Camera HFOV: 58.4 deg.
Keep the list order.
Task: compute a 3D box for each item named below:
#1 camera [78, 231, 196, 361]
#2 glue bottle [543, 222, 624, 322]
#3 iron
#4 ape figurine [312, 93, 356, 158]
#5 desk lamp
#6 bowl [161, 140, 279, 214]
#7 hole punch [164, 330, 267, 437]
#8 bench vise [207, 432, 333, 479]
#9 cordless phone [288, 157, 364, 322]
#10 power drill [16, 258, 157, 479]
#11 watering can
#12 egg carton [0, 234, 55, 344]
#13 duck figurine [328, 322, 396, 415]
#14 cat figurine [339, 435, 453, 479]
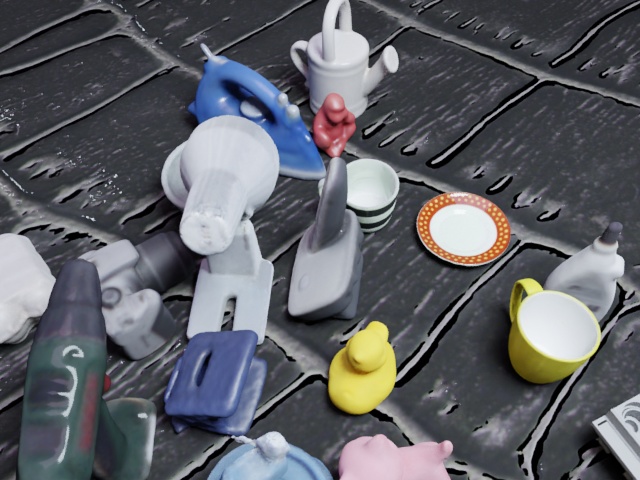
[{"bbox_3d":[-0.223,0.050,0.721,0.137,0.101,0.142,-32,58,-20],"label":"camera"},{"bbox_3d":[0.315,0.037,0.666,0.078,0.173,0.037,13,54,12],"label":"glue bottle"},{"bbox_3d":[-0.092,-0.200,0.881,0.257,0.141,0.119,32,60,24],"label":"iron"},{"bbox_3d":[0.021,-0.188,0.899,0.078,0.092,0.076,-22,55,-14],"label":"ape figurine"},{"bbox_3d":[-0.111,-0.012,0.693,0.118,0.214,0.203,0,53,3],"label":"desk lamp"},{"bbox_3d":[-0.139,-0.080,0.833,0.167,0.075,0.167,-1,53,1],"label":"bowl"},{"bbox_3d":[-0.120,0.157,0.642,0.101,0.091,0.108,8,53,8],"label":"hole punch"},{"bbox_3d":[-0.065,0.254,0.485,0.121,0.220,0.208,23,57,19],"label":"bench vise"},{"bbox_3d":[0.006,0.002,0.696,0.094,0.185,0.147,2,53,4],"label":"cordless phone"},{"bbox_3d":[-0.228,0.163,0.567,0.075,0.208,0.229,-5,53,-1],"label":"power drill"},{"bbox_3d":[0.037,-0.294,0.914,0.173,0.194,0.101,-1,53,2],"label":"watering can"},{"bbox_3d":[-0.402,0.061,0.739,0.107,0.069,0.150,-35,59,-22],"label":"egg carton"},{"bbox_3d":[0.049,0.140,0.652,0.077,0.086,0.105,23,57,18],"label":"duck figurine"},{"bbox_3d":[0.072,0.224,0.567,0.128,0.118,0.067,-10,53,-6],"label":"cat figurine"}]
